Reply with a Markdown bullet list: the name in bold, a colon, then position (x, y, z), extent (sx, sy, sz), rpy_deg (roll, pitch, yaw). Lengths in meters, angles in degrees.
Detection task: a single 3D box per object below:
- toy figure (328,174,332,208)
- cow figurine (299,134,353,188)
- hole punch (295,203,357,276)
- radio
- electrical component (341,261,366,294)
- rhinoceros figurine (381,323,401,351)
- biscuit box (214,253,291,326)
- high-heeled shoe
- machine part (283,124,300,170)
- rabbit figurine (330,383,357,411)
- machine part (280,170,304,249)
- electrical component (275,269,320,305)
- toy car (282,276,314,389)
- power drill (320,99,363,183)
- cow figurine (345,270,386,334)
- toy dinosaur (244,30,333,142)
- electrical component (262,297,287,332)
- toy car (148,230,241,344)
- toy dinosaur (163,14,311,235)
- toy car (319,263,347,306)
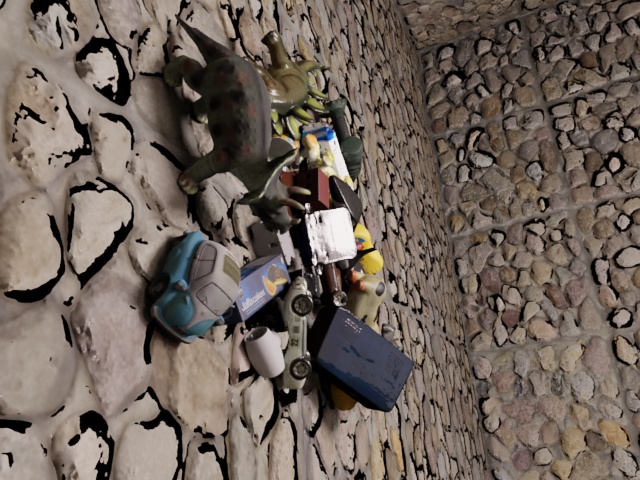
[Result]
- **toy figure**: position (0.000, -0.076, 1.256), extent (0.179, 0.089, 0.082), rpy_deg (65, 12, -46)
- **cow figurine**: position (-0.005, -0.170, 1.302), extent (0.167, 0.098, 0.068), rpy_deg (54, 28, -6)
- **hole punch**: position (-0.002, -0.003, 1.082), extent (0.116, 0.092, 0.142), rpy_deg (-8, 90, -37)
- **radio**: position (0.076, 0.247, 1.107), extent (0.229, 0.073, 0.131), rpy_deg (39, 63, -19)
- **electrical component**: position (0.075, 0.106, 1.356), extent (0.134, 0.058, 0.115), rpy_deg (60, 29, -34)
- **rhinoceros figurine**: position (0.150, 0.299, 1.353), extent (0.073, 0.112, 0.190), rpy_deg (53, 39, -40)
- **biscuit box**: position (-0.118, 0.080, 0.901), extent (0.202, 0.059, 0.062), rpy_deg (-36, 111, -66)
- **high-heeled shoe**: position (0.031, -0.031, 1.224), extent (0.248, 0.145, 0.086), rpy_deg (61, 26, -27)
- **machine part**: position (-0.080, -0.223, 1.205), extent (0.138, 0.039, 0.084), rpy_deg (51, 38, -49)
- **rabbit figurine**: position (0.082, 0.297, 1.193), extent (0.173, 0.122, 0.162), rpy_deg (-39, 112, -45)
- **machine part**: position (-0.066, -0.062, 1.117), extent (0.179, 0.056, 0.179), rpy_deg (43, 40, -53)
- **electrical component**: position (-0.037, 0.097, 1.066), extent (0.119, 0.075, 0.048), rpy_deg (26, 54, -57)
- **toy car**: position (-0.042, 0.166, 0.967), extent (0.073, 0.056, 0.201), rpy_deg (-110, -159, -83)
- **power drill**: position (0.060, -0.270, 1.487), extent (0.232, 0.086, 0.207), rpy_deg (103, -24, -81)
- **cow figurine**: position (0.105, 0.173, 1.284), extent (0.086, 0.127, 0.194), rpy_deg (-132, -126, -60)
- **toy dinosaur**: position (-0.074, -0.318, 1.114), extent (0.198, 0.105, 0.471), rpy_deg (47, 38, -18)
- **electrical component**: position (-0.080, 0.139, 1.009), extent (0.094, 0.021, 0.063), rpy_deg (37, 43, -56)
- **toy car**: position (-0.162, 0.059, 0.754), extent (0.109, 0.103, 0.162), rpy_deg (57, 31, -41)
- **toy dinosaur**: position (-0.135, -0.200, 0.854), extent (0.131, 0.192, 0.404), rpy_deg (-13, 90, -70)
- **toy car**: position (0.018, 0.066, 1.198), extent (0.089, 0.053, 0.202), rpy_deg (-20, -95, 68)
